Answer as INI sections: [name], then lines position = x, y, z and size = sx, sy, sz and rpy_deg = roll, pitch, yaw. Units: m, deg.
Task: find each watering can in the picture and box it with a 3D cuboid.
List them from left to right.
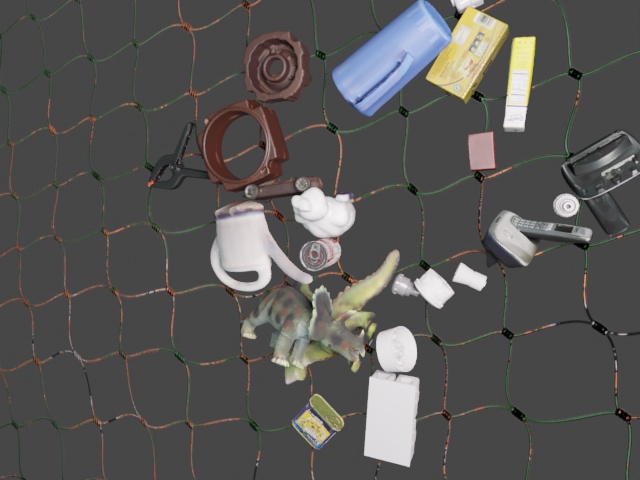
[watering can]
position = -0.157, 0.013, 1.247
size = 0.346, 0.104, 0.224
rpy_deg = -5, 94, 41

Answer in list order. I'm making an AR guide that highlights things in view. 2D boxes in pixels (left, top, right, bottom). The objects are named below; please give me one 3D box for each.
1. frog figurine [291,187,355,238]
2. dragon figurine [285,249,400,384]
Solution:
[frog figurine]
position = 0.004, -0.059, 1.172
size = 0.137, 0.160, 0.122
rpy_deg = 9, 100, 20
[dragon figurine]
position = 0.020, 0.169, 1.217
size = 0.244, 0.122, 0.408
rpy_deg = 25, 99, 26
